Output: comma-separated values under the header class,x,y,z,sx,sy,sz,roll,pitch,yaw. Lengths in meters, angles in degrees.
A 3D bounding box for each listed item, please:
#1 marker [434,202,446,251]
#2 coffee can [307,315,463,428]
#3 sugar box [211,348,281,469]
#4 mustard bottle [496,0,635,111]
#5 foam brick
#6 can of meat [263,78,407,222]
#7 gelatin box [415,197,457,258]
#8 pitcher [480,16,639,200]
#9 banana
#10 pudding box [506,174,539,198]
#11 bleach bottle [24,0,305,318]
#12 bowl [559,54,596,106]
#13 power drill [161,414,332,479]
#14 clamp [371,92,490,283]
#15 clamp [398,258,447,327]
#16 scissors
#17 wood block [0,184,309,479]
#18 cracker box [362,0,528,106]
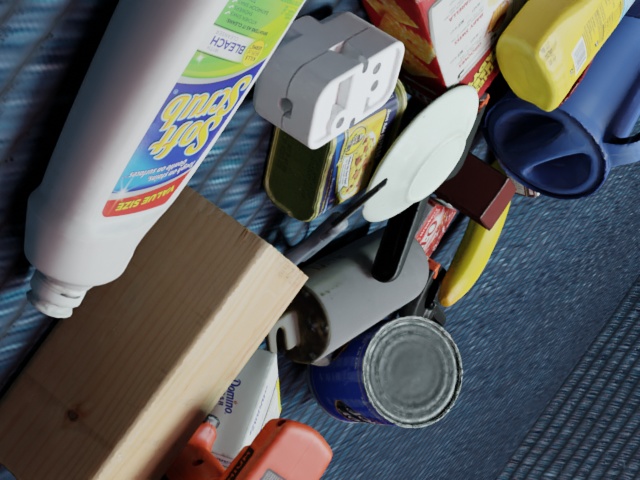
class,x,y,z,sx,sy,sz,roll,pitch,yaw
marker,0.134,-0.036,1.143,0.020,0.020,0.121,-28,147,-49
coffee can,0.059,0.128,1.030,0.102,0.103,0.140,-47,-169,-20
sugar box,-0.068,0.156,0.904,0.176,0.048,0.093,87,21,-66
mustard bottle,0.214,-0.198,0.826,0.191,0.058,0.096,-52,150,-8
foam brick,0.149,-0.055,1.067,0.051,0.078,0.053,-54,158,1
can of meat,0.010,-0.071,0.783,0.083,0.057,0.102,-33,150,-40
gelatin box,0.099,-0.002,1.102,0.089,0.030,0.073,-59,158,10
pitcher,0.291,-0.165,1.099,0.242,0.149,0.145,-51,178,-27
banana,0.181,-0.014,1.219,0.069,0.037,0.198,23,86,-55
pudding box,0.247,-0.116,1.195,0.113,0.039,0.090,-52,141,-28
bleach bottle,-0.089,-0.067,0.578,0.251,0.068,0.102,-59,158,17
bowl,0.207,-0.201,0.951,0.162,0.055,0.162,-164,-89,-84
power drill,-0.073,0.134,0.752,0.057,0.188,0.184,38,80,-34
clamp,0.092,-0.070,0.942,0.209,0.036,0.164,-40,136,-46
clamp,0.112,0.088,1.247,0.120,0.039,0.171,-55,155,-29
scissors,-0.005,0.001,0.813,0.096,0.016,0.202,-37,179,-12
wood block,-0.112,0.073,0.692,0.206,0.091,0.090,-53,158,-3
cracker box,0.110,-0.201,0.784,0.164,0.072,0.213,-53,159,-4
